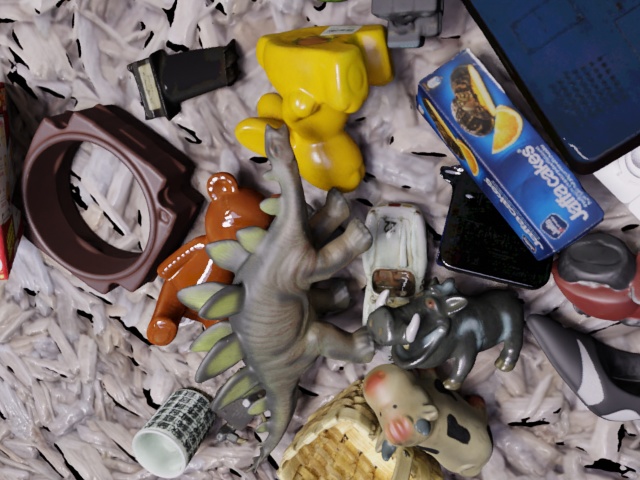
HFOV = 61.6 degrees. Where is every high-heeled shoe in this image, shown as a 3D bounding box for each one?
[{"bbox_3d":[0.351,0.129,0.563,0.248,0.086,0.145,40,115,-8],"label":"high-heeled shoe"}]

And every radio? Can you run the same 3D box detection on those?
[{"bbox_3d":[0.216,-0.183,0.448,0.131,0.073,0.229,-32,76,22],"label":"radio"}]

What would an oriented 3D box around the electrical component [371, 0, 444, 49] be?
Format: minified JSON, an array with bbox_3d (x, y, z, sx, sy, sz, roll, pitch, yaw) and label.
[{"bbox_3d":[0.082,-0.243,0.484,0.058,0.115,0.134,4,109,17],"label":"electrical component"}]

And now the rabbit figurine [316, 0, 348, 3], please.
[{"bbox_3d":[-0.007,-0.291,0.460,0.121,0.170,0.159,36,116,0],"label":"rabbit figurine"}]

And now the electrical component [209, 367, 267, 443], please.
[{"bbox_3d":[-0.114,0.237,0.753,0.078,0.045,0.102,41,115,-3],"label":"electrical component"}]

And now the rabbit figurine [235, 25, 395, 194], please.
[{"bbox_3d":[-0.006,-0.123,0.557,0.163,0.122,0.173,1,128,19],"label":"rabbit figurine"}]

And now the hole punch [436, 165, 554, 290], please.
[{"bbox_3d":[0.186,-0.010,0.566,0.142,0.092,0.115,15,84,13],"label":"hole punch"}]

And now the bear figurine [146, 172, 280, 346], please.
[{"bbox_3d":[-0.114,0.030,0.638,0.120,0.132,0.195,23,122,-26],"label":"bear figurine"}]

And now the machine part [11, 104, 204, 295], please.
[{"bbox_3d":[-0.266,-0.048,0.671,0.201,0.087,0.201,37,116,0],"label":"machine part"}]

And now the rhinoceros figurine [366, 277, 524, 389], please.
[{"bbox_3d":[0.138,0.092,0.566,0.190,0.073,0.112,-2,116,-25],"label":"rhinoceros figurine"}]

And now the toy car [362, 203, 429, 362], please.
[{"bbox_3d":[0.087,0.055,0.623,0.074,0.056,0.201,3,110,14],"label":"toy car"}]

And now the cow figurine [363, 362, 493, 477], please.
[{"bbox_3d":[0.120,0.201,0.602,0.085,0.127,0.194,-40,116,21],"label":"cow figurine"}]

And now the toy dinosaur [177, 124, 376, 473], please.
[{"bbox_3d":[-0.046,0.100,0.598,0.199,0.105,0.470,-13,123,-15],"label":"toy dinosaur"}]

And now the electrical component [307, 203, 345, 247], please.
[{"bbox_3d":[-0.001,-0.002,0.637,0.094,0.021,0.063,37,105,-22],"label":"electrical component"}]

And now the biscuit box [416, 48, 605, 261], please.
[{"bbox_3d":[0.173,-0.079,0.506,0.059,0.062,0.203,-35,77,1],"label":"biscuit box"}]

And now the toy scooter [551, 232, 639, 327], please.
[{"bbox_3d":[0.332,0.062,0.540,0.184,0.075,0.135,8,144,33],"label":"toy scooter"}]

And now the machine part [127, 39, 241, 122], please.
[{"bbox_3d":[-0.154,-0.186,0.615,0.139,0.039,0.084,-12,98,21],"label":"machine part"}]
